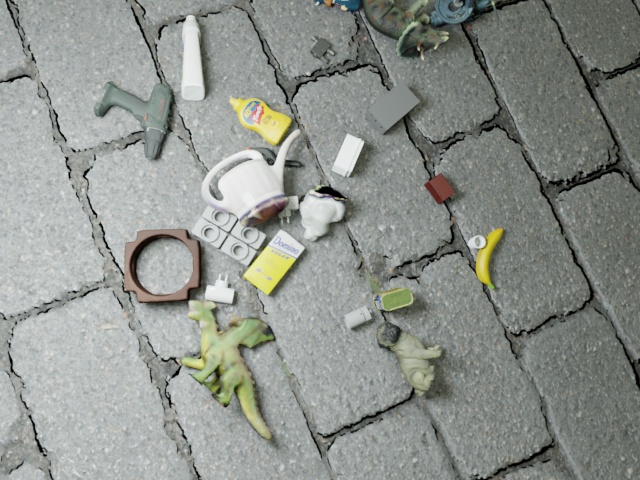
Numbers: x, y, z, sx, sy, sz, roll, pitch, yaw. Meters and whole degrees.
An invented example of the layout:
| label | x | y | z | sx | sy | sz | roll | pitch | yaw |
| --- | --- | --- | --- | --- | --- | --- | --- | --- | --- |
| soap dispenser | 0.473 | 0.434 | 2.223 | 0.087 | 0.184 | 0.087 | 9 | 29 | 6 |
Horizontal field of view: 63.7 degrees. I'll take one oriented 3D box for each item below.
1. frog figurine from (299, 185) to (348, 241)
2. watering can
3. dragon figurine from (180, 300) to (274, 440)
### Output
| label | x | y | z | sx | sy | sz | roll | pitch | yaw |
| --- | --- | --- | --- | --- | --- | --- | --- | --- | --- |
| frog figurine | 0.005 | -0.077 | 1.535 | 0.137 | 0.125 | 0.156 | 4 | 119 | -23 |
| watering can | -0.162 | -0.172 | 1.474 | 0.349 | 0.102 | 0.227 | -29 | 75 | -11 |
| dragon figurine | -0.224 | 0.324 | 1.423 | 0.410 | 0.121 | 0.246 | 41 | 70 | -1 |
